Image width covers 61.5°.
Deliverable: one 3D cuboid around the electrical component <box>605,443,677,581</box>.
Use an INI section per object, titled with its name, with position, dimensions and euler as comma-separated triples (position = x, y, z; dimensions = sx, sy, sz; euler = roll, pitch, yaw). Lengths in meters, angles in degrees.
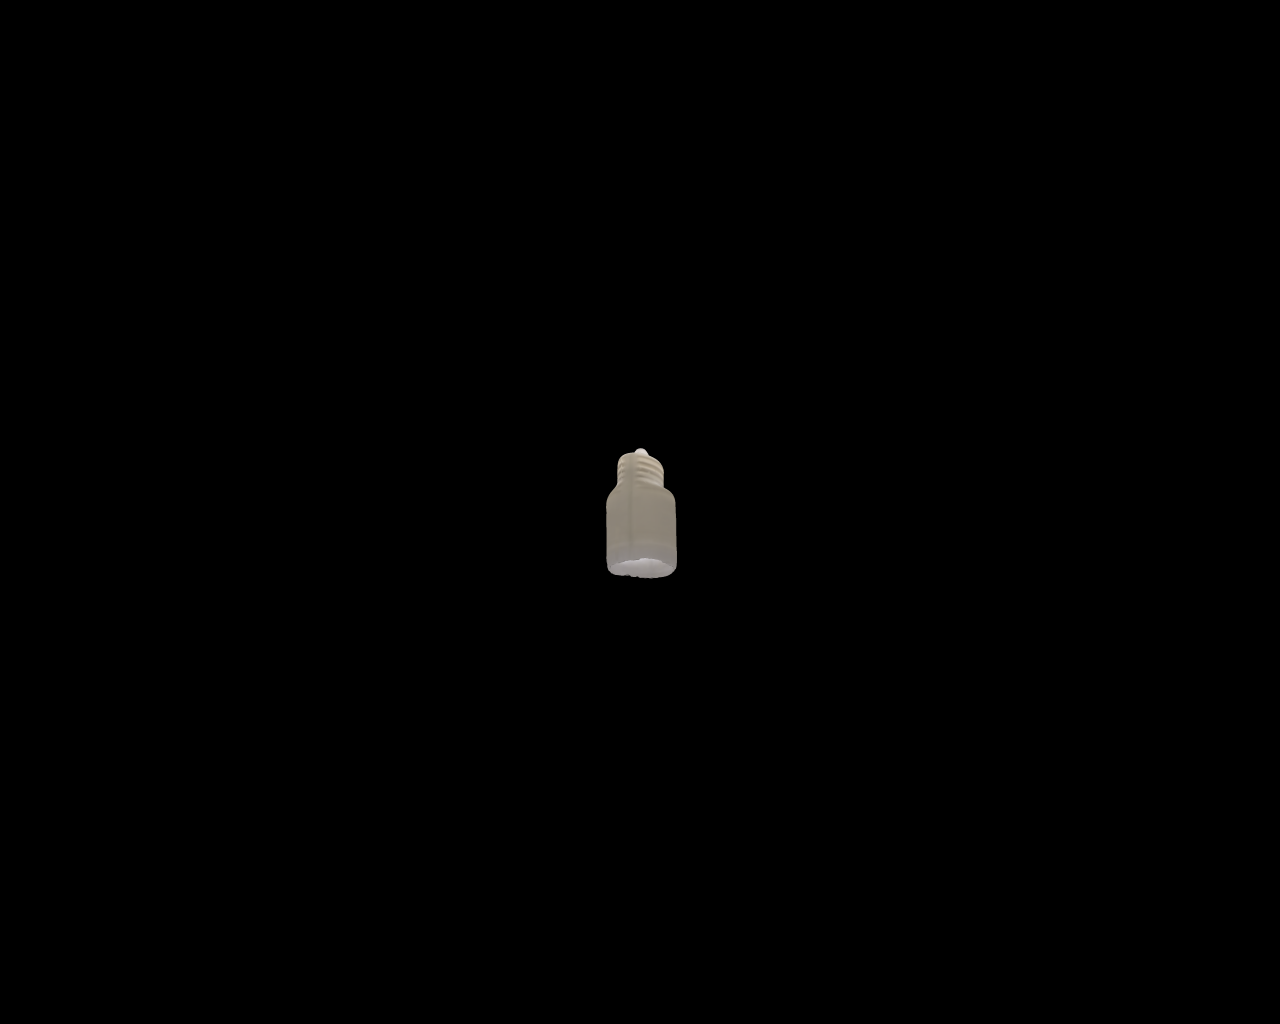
[electrical component]
position = 0.001, -0.003, 0.650
dimensions = 0.043, 0.081, 0.043
euler = 0, -19, 0
